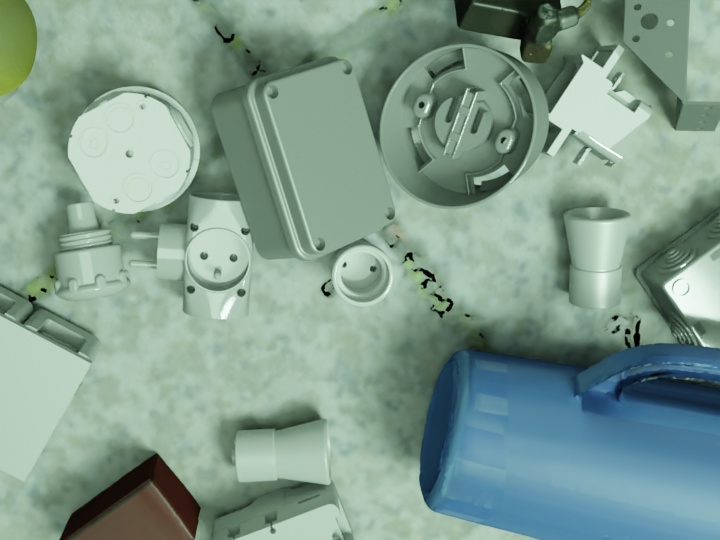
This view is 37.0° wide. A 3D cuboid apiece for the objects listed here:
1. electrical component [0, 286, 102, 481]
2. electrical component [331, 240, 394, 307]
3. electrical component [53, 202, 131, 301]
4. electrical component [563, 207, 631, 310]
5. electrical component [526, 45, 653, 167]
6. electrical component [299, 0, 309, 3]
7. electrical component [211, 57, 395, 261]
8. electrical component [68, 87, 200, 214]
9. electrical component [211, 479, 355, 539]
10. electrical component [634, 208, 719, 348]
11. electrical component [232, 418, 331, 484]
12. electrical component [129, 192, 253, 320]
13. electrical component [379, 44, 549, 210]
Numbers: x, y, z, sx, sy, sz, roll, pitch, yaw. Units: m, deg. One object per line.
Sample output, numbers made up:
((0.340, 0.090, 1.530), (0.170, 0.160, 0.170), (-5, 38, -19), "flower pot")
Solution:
((-0.254, 0.053, 0.685), (0.150, 0.061, 0.089), (30, 96, -9), "electrical component")
((0.000, 0.000, 0.706), (0.040, 0.046, 0.040), (-1, 100, -5), "electrical component")
((-0.175, -0.012, 0.690), (0.048, 0.048, 0.062), (-8, 94, -4), "electrical component")
((0.158, -0.006, 0.722), (0.044, 0.044, 0.065), (-3, 105, -5), "electrical component")
((0.152, -0.104, 0.703), (0.064, 0.042, 0.081), (31, 97, -12), "electrical component")
((-0.014, -0.194, 0.670), (0.055, 0.045, 0.045), (-11, 101, -3), "electrical component")
((-0.033, -0.068, 0.668), (0.078, 0.057, 0.113), (-25, 104, -36), "electrical component")
((-0.142, -0.075, 0.677), (0.080, 0.051, 0.080), (-1, 100, -5), "electrical component")
((-0.052, 0.183, 0.729), (0.089, 0.055, 0.050), (-21, 101, -1), "electrical component")
((0.251, 0.014, 0.729), (0.100, 0.048, 0.099), (-36, 102, 2), "electrical component")
((-0.053, 0.124, 0.727), (0.065, 0.044, 0.044), (-3, 101, 0), "electrical component")
((-0.109, -0.011, 0.695), (0.079, 0.044, 0.077), (4, 100, -6), "electrical component")
((0.067, -0.091, 0.673), (0.099, 0.064, 0.099), (6, 104, 26), "electrical component")
